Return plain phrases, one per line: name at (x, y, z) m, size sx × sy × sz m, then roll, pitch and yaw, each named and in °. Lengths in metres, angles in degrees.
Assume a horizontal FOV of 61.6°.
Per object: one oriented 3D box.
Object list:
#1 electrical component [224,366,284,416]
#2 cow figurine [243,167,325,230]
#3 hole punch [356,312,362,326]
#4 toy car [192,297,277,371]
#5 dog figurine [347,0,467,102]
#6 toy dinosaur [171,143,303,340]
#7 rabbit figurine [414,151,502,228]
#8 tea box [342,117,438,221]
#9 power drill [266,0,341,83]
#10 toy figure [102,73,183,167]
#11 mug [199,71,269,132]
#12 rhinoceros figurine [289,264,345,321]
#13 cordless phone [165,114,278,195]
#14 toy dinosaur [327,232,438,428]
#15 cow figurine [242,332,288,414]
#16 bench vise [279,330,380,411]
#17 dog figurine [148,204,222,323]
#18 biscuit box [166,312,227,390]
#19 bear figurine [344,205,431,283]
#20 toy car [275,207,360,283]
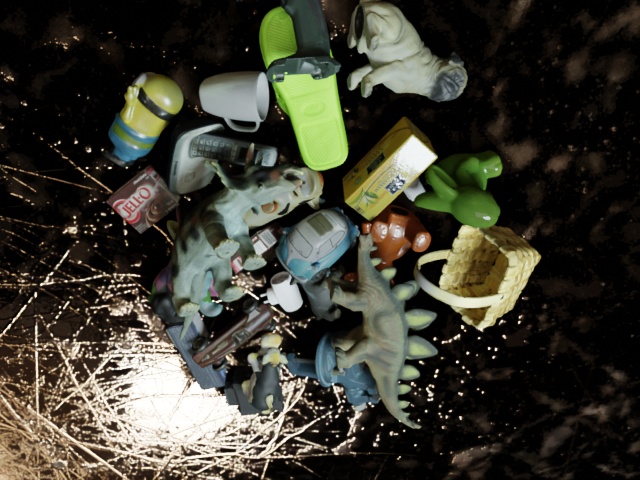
electrical component at (-0.159, 0.362, 1.291) m, size 0.134 × 0.058 × 0.114 m, roll -7°, pitch 119°, yaw 3°
cow figurine at (-0.076, -0.076, 0.996) m, size 0.195 × 0.127 × 0.085 m, roll -23°, pitch 82°, yaw 30°
hole punch at (0.123, 0.176, 1.148) m, size 0.092 × 0.116 × 0.142 m, roll 12°, pitch 121°, yaw 2°
toy car at (-0.185, 0.209, 1.167) m, size 0.202 × 0.053 × 0.089 m, roll -38°, pitch 125°, yaw -6°
dog figurine at (0.150, -0.310, 0.868) m, size 0.191 × 0.121 × 0.172 m, roll -6°, pitch 126°, yaw -13°
toy dinosaur at (-0.194, 0.002, 0.939) m, size 0.131 × 0.192 × 0.405 m, roll 11°, pitch 137°, yaw -41°
rabbit figurine at (0.255, -0.089, 0.948) m, size 0.159 × 0.170 × 0.121 m, roll 11°, pitch 120°, yaw -8°
tea box at (0.121, -0.128, 0.968) m, size 0.068 × 0.098 × 0.169 m, roll 37°, pitch 113°, yaw -21°
power drill at (-0.051, -0.346, 0.809) m, size 0.232 × 0.086 × 0.207 m, roll -3°, pitch 82°, yaw -6°
toy figure at (-0.306, -0.206, 0.931) m, size 0.089 × 0.082 × 0.180 m, roll 25°, pitch 114°, yaw -23°
mug at (-0.146, -0.237, 0.919) m, size 0.107 × 0.081 × 0.109 m, roll 7°, pitch 140°, yaw 8°
rhinoceros figurine at (-0.008, 0.079, 1.098) m, size 0.112 × 0.073 × 0.190 m, roll -1°, pitch 124°, yaw 40°
cordless phone at (-0.177, -0.140, 0.965) m, size 0.184 × 0.089 × 0.146 m, roll 11°, pitch 133°, yaw -14°
toy dinosaur at (0.122, 0.191, 1.034) m, size 0.199 × 0.105 × 0.470 m, roll -6°, pitch 118°, yaw 2°
cow figurine at (-0.116, 0.289, 1.168) m, size 0.068 × 0.098 × 0.167 m, roll 4°, pitch 114°, yaw -25°
bench vise at (0.021, 0.293, 1.220) m, size 0.241 × 0.129 × 0.223 m, roll -1°, pitch 134°, yaw 24°
dog figurine at (-0.276, 0.044, 1.071) m, size 0.192 × 0.108 × 0.219 m, roll -10°, pitch 117°, yaw 9°
biscuit box at (-0.276, 0.251, 1.221) m, size 0.063 × 0.059 × 0.202 m, roll -14°, pitch 120°, yaw 7°
bear figurine at (0.123, 0.034, 1.051) m, size 0.120 × 0.132 × 0.195 m, roll 16°, pitch 114°, yaw -8°
toy car at (-0.002, -0.003, 0.998) m, size 0.162 × 0.109 × 0.103 m, roll -36°, pitch 163°, yaw -12°
